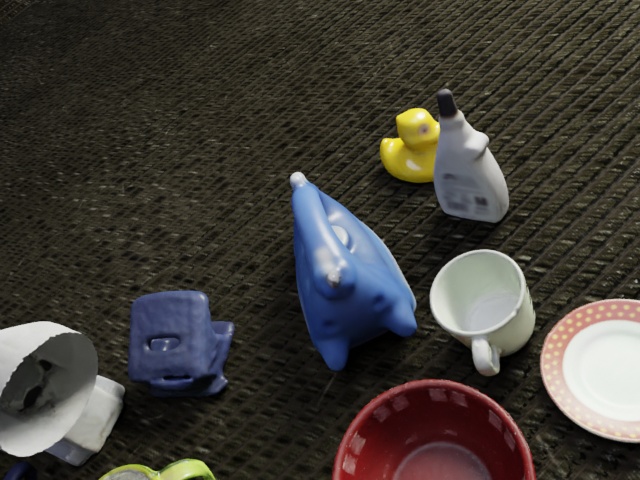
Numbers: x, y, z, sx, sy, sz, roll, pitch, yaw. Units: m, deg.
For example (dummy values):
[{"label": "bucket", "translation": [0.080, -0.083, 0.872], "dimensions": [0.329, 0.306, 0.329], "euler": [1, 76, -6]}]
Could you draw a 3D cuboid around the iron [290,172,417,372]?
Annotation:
[{"label": "iron", "translation": [0.006, 0.002, 0.620], "dimensions": [0.118, 0.142, 0.257], "euler": [-27, 45, 4]}]

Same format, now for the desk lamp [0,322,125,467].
[{"label": "desk lamp", "translation": [-0.305, 0.155, 0.596], "dimensions": [0.202, 0.214, 0.118], "euler": [6, 56, 31]}]

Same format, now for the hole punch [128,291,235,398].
[{"label": "hole punch", "translation": [-0.160, 0.118, 0.641], "dimensions": [0.108, 0.091, 0.101], "euler": [-8, 49, 21]}]

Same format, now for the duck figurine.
[{"label": "duck figurine", "translation": [0.119, -0.124, 0.710], "dimensions": [0.104, 0.086, 0.077], "euler": [4, 55, 30]}]

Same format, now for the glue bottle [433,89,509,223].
[{"label": "glue bottle", "translation": [0.149, -0.088, 0.602], "dimensions": [0.077, 0.174, 0.037], "euler": [15, 60, 35]}]

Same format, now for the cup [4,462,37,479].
[{"label": "cup", "translation": [-0.297, 0.288, 0.562], "dimensions": [0.091, 0.095, 0.118], "euler": [0, 53, 27]}]
